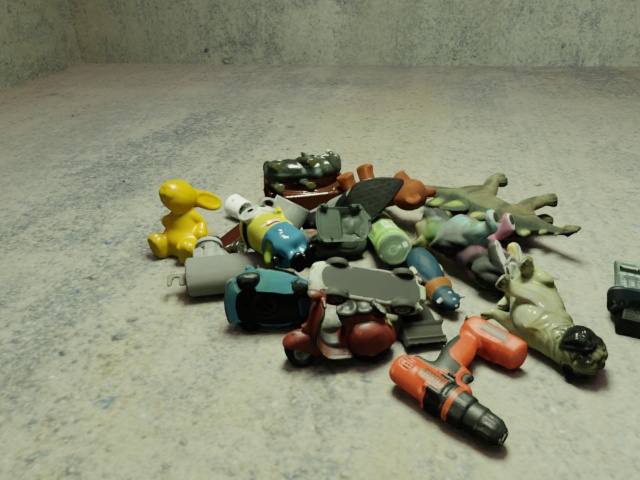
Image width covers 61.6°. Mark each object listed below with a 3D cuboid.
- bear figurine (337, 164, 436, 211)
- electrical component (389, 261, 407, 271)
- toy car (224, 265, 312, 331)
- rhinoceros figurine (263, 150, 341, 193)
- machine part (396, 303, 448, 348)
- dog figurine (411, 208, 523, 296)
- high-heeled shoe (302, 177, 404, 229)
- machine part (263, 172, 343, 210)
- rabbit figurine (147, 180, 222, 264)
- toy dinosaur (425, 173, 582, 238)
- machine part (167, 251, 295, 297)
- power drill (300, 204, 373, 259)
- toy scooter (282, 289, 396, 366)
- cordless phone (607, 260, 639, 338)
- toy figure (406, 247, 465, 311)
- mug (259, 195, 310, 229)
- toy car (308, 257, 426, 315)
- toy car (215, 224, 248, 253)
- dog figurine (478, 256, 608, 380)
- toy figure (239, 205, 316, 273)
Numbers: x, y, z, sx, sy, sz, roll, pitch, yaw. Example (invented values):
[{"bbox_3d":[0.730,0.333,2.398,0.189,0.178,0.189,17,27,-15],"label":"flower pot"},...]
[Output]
[{"bbox_3d":[0.155,-0.120,1.238,0.196,0.131,0.120,-12,13,47],"label":"bear figurine"},{"bbox_3d":[0.175,0.056,1.078,0.063,0.021,0.094,20,35,34],"label":"electrical component"},{"bbox_3d":[-0.084,0.091,0.944,0.162,0.109,0.103,-1,27,-1],"label":"toy car"},{"bbox_3d":[-0.039,-0.166,1.279,0.190,0.073,0.112,-11,20,-12],"label":"rhinoceros figurine"},{"bbox_3d":[0.163,0.134,0.923,0.084,0.039,0.139,-9,31,-2],"label":"machine part"},{"bbox_3d":[0.274,0.021,1.059,0.108,0.191,0.219,-4,-8,-44],"label":"dog figurine"},{"bbox_3d":[0.071,-0.073,1.189,0.249,0.086,0.145,-22,1,9],"label":"high-heeled shoe"},{"bbox_3d":[-0.037,-0.120,1.348,0.201,0.087,0.201,-8,30,-8],"label":"machine part"},{"bbox_3d":[-0.287,-0.054,1.157,0.122,0.173,0.162,14,37,34],"label":"rabbit figurine"},{"bbox_3d":[0.356,-0.074,1.222,0.198,0.104,0.472,-25,29,-29],"label":"toy dinosaur"},{"bbox_3d":[-0.170,0.063,1.033,0.243,0.079,0.079,-6,29,-5],"label":"machine part"},{"bbox_3d":[-0.002,-0.003,1.059,0.232,0.207,0.086,-1,70,-18],"label":"power drill"},{"bbox_3d":[0.032,0.130,0.839,0.184,0.135,0.075,-5,29,-7],"label":"toy scooter"},{"bbox_3d":[0.576,0.092,0.927,0.147,0.088,0.184,11,27,23],"label":"cordless phone"},{"bbox_3d":[0.211,0.077,0.991,0.064,0.057,0.155,-25,46,0],"label":"toy figure"},{"bbox_3d":[-0.089,-0.037,1.159,0.109,0.107,0.081,23,3,-28],"label":"mug"},{"bbox_3d":[0.079,0.079,0.895,0.202,0.056,0.073,10,58,-8],"label":"toy car"},{"bbox_3d":[-0.163,-0.017,1.203,0.089,0.053,0.202,4,32,33],"label":"toy car"},{"bbox_3d":[0.384,0.130,0.875,0.172,0.121,0.191,-30,53,-35],"label":"dog figurine"},{"bbox_3d":[-0.084,0.001,0.980,0.082,0.089,0.180,0,30,-47],"label":"toy figure"}]
